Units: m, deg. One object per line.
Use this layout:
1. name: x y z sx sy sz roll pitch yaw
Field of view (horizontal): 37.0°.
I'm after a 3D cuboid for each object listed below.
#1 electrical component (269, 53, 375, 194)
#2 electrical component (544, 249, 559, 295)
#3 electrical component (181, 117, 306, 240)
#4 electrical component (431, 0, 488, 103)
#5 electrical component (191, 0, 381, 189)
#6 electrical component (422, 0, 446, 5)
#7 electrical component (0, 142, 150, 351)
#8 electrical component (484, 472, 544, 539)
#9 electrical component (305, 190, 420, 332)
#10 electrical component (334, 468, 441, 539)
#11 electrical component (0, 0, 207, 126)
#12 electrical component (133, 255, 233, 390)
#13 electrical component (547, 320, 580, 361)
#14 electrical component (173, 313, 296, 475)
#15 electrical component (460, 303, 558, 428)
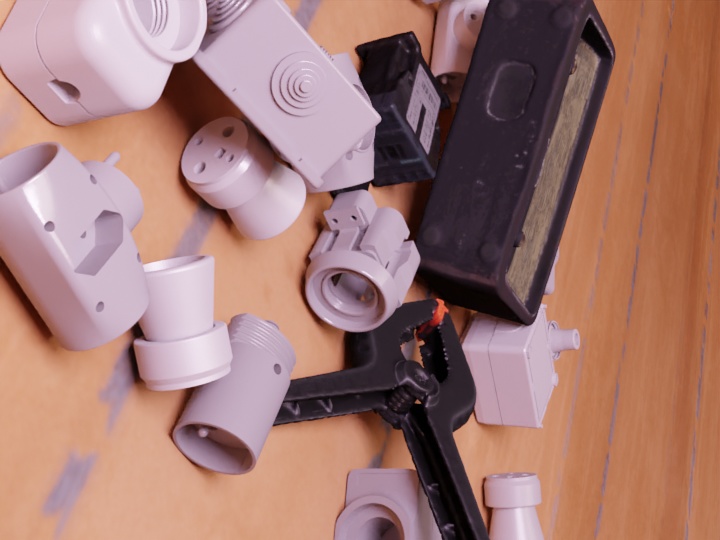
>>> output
1. electrical component: -0.028 -0.083 0.629 0.079 0.044 0.077 -29 110 -59
2. electrical component: 0.135 -0.025 0.907 0.056 0.050 0.089 28 61 -56
3. electrical component: -0.061 -0.048 0.563 0.055 0.045 0.045 45 47 -48
4. electrical component: 0.086 -0.180 0.826 0.043 0.079 0.077 17 65 -19
5. electrical component: -0.042 -0.097 0.536 0.099 0.048 0.099 46 2 -26
6. electrical component: 0.026 -0.271 0.747 0.186 0.060 0.105 20 67 -59
7. electrical component: -0.118 -0.020 0.456 0.077 0.043 0.079 65 34 -30
8. electrical component: 0.122 0.190 0.850 0.045 0.045 0.055 5 80 -61
9. electrical component: 0.000 0.000 0.652 0.078 0.058 0.057 65 31 -31
10. electrical component: 0.020 0.170 0.662 0.056 0.050 0.089 35 55 -55
11. electrical component: -0.108 -0.115 0.474 0.053 0.059 0.095 52 42 -44
12. electrical component: -0.086 0.024 0.504 0.045 0.045 0.055 -25 107 -60
13. electrical component: 0.155 0.061 0.916 0.048 0.062 0.048 19 68 -59
14. electrical component: -0.059 0.058 0.547 0.043 0.043 0.081 61 37 -36
15. electrical component: 0.117 0.080 0.853 0.061 0.061 0.096 -58 141 -48
